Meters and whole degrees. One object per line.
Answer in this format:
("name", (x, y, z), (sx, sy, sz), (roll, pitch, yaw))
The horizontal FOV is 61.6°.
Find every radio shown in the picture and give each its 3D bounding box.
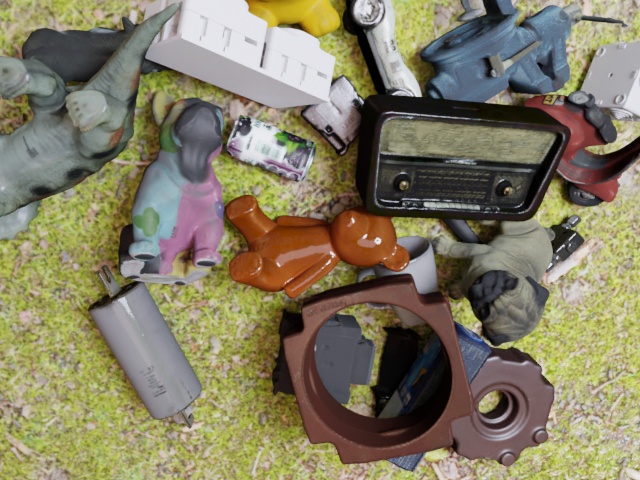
("radio", (0.159, -0.094, 0.637), (0.230, 0.073, 0.131), (3, 122, -9))

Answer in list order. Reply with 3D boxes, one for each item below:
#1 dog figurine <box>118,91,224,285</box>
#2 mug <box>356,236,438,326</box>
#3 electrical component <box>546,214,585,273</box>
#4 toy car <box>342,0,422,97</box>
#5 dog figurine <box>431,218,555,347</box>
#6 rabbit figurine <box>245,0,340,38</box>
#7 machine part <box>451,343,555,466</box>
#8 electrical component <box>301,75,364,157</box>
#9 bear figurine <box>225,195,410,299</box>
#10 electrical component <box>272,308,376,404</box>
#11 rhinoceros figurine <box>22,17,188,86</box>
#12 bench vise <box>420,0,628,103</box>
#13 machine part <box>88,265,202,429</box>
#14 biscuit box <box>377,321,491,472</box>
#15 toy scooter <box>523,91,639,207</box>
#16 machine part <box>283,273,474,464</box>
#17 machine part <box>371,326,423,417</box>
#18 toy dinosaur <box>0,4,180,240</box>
("dog figurine", (-0.173, -0.066, 0.653), (0.108, 0.191, 0.219), (10, 70, -25))
("mug", (0.109, 0.064, 0.718), (0.110, 0.081, 0.107), (-22, 110, -3))
("electrical component", (0.329, 0.004, 0.736), (0.094, 0.063, 0.021), (-45, 102, 2))
("toy car", (0.079, -0.223, 0.660), (0.056, 0.073, 0.201), (-22, 102, -1))
("dog figurine", (0.242, 0.040, 0.643), (0.172, 0.191, 0.121), (-34, 109, 0))
("rabbit figurine", (-0.029, -0.302, 0.585), (0.122, 0.173, 0.162), (6, 104, -3))
("machine part", (0.250, 0.237, 0.778), (0.179, 0.056, 0.179), (-1, 100, -5))
("electrical component", (0.012, -0.172, 0.676), (0.075, 0.048, 0.119), (-40, 103, 4))
("bear figurine", (0.000, -0.001, 0.656), (0.196, 0.131, 0.120), (-15, 61, 16))
("electrical component", (0.006, 0.159, 0.736), (0.134, 0.058, 0.114), (6, 102, -7))
("rhinoceros figurine", (-0.232, -0.215, 0.609), (0.190, 0.112, 0.073), (-12, 98, -22))
("bench vise", (0.205, -0.269, 0.639), (0.224, 0.129, 0.240), (-28, 113, 6))
("machine part", (-0.225, 0.142, 0.697), (0.079, 0.079, 0.243), (-25, 102, -1))
("biscuit box", (0.146, 0.205, 0.720), (0.063, 0.059, 0.202), (29, 99, -11))
("toy scooter", (0.344, -0.122, 0.677), (0.183, 0.135, 0.075), (44, 64, -14))
("machine part", (0.069, 0.150, 0.647), (0.202, 0.087, 0.201), (-14, 93, 11))
("machine part", (0.116, 0.190, 0.764), (0.084, 0.039, 0.138), (0, 103, 1))
("toy dinosaur", (-0.289, -0.106, 0.578), (0.405, 0.192, 0.131), (-25, 95, 6))
